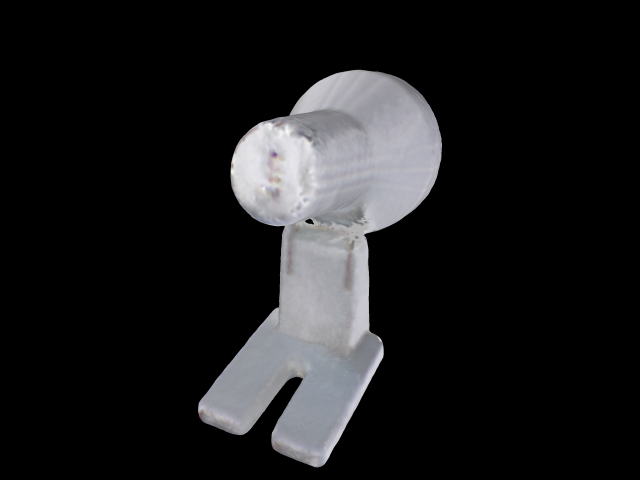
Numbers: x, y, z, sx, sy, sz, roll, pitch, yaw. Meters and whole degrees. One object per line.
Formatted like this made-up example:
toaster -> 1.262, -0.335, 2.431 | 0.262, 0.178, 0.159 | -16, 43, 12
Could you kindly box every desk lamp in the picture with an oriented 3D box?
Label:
desk lamp -> 0.004, 0.001, 0.400 | 0.117, 0.214, 0.203 | 12, 33, 20
